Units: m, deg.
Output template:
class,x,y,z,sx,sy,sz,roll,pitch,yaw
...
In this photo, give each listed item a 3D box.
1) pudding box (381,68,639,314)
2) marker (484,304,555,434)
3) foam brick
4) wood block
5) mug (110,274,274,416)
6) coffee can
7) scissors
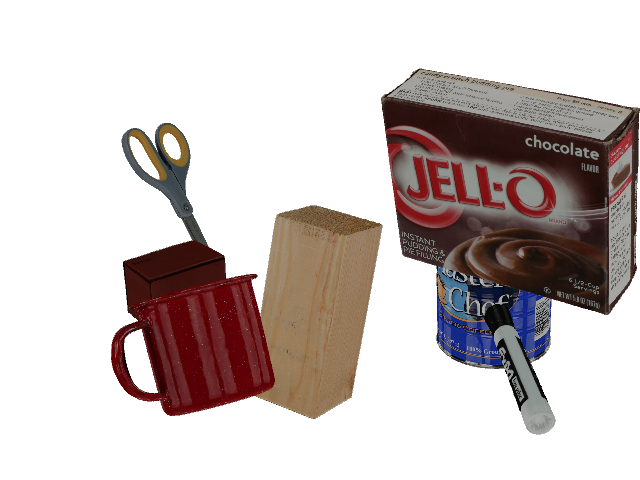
class,x,y,z,sx,sy,sz,roll,pitch,yaw
pudding box,0.086,-0.024,0.486,0.114,0.090,0.039,15,43,32
marker,0.131,0.082,0.713,0.020,0.020,0.121,0,32,-6
foam brick,-0.130,0.039,0.958,0.078,0.051,0.053,-18,28,-32
wood block,-0.006,0.075,1.170,0.090,0.206,0.090,17,17,26
mug,-0.089,0.076,0.741,0.117,0.081,0.093,-12,-4,-36
coffee can,0.152,0.026,0.932,0.103,0.140,0.103,-3,25,1
scissors,-0.152,-0.053,1.230,0.016,0.201,0.096,-23,20,42
